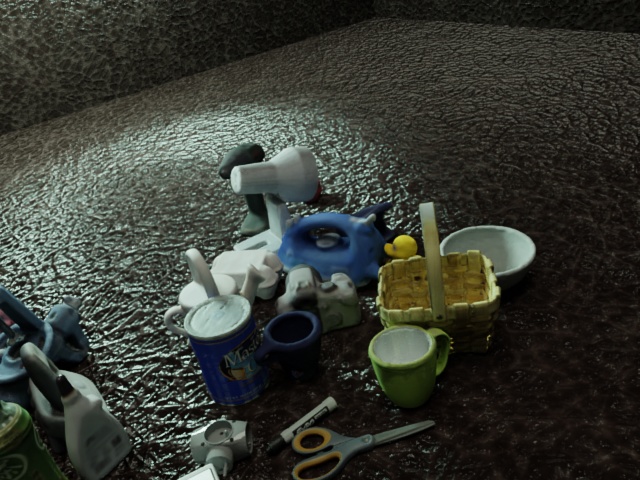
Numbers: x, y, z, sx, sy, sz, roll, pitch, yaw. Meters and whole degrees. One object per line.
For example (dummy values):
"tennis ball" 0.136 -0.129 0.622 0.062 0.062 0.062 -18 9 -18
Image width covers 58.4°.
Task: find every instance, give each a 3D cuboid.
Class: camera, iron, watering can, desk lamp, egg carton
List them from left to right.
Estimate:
"watering can" -0.179 0.096 0.972 0.100 0.194 0.173 17 40 39
"egg carton" -0.149 0.070 1.131 0.150 0.069 0.107 -4 31 12
"desk lamp" -0.098 -0.079 1.222 0.204 0.214 0.117 -26 33 -23
"camera" -0.010 0.090 1.019 0.143 0.101 0.136 -12 30 -1
"iron" 0.010 0.004 1.118 0.257 0.142 0.119 5 34 26

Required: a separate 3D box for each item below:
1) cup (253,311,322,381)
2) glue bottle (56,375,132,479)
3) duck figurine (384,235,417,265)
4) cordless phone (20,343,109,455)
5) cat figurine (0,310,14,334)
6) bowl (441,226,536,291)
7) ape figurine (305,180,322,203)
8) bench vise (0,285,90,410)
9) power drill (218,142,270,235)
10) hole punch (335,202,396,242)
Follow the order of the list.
"cup" -0.045 0.179 0.887 0.118 0.095 0.091 -31 35 -30
"glue bottle" -0.319 0.249 0.780 0.037 0.173 0.078 13 38 35
"duck figurine" 0.166 0.033 1.073 0.104 0.086 0.078 6 34 27
"cordless phone" -0.397 0.210 0.860 0.094 0.185 0.147 -29 34 -27
"cat figurine" -0.622 0.167 1.075 0.067 0.118 0.128 15 39 37
"bowl" 0.296 0.045 1.021 0.167 0.075 0.167 -8 30 5
"ape figurine" -0.036 -0.143 1.432 0.078 0.092 0.076 -13 30 -4
"bench vise" -0.498 0.148 0.963 0.121 0.220 0.207 -8 30 5
"power drill" -0.166 -0.122 1.323 0.075 0.209 0.229 -5 31 10
"hole punch" 0.091 -0.035 1.208 0.109 0.091 0.100 -32 36 -32
